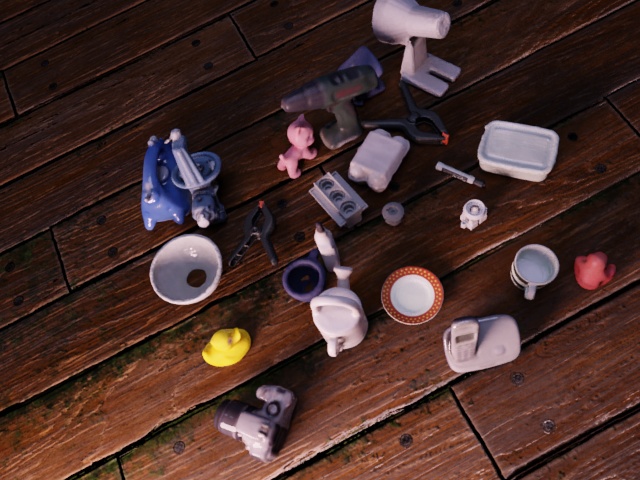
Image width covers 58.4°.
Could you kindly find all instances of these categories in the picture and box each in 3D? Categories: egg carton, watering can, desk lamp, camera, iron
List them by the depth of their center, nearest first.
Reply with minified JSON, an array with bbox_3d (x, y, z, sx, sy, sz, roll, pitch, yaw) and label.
[{"bbox_3d":[-0.132,0.346,1.124,0.136,0.101,0.143,16,70,16],"label":"camera"},{"bbox_3d":[0.035,0.138,1.137,0.101,0.194,0.172,-16,64,3],"label":"watering can"},{"bbox_3d":[0.136,-0.187,1.334,0.107,0.069,0.150,25,73,19],"label":"egg carton"},{"bbox_3d":[0.234,-0.479,1.367,0.202,0.214,0.118,32,75,21],"label":"desk lamp"},{"bbox_3d":[-0.385,-0.162,1.373,0.118,0.142,0.258,-10,65,5],"label":"iron"}]

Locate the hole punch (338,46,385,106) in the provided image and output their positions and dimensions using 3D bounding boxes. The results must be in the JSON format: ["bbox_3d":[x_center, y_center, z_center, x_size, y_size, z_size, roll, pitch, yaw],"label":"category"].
[{"bbox_3d":[0.101,-0.410,1.428,0.101,0.091,0.108,-30,64,-4],"label":"hole punch"}]

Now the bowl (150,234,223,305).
[{"bbox_3d":[-0.289,0.075,1.288,0.167,0.075,0.167,-4,66,8],"label":"bowl"}]

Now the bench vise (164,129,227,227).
[{"bbox_3d":[-0.272,-0.142,1.302,0.121,0.220,0.207,-30,64,-4],"label":"bench vise"}]

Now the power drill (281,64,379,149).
[{"bbox_3d":[0.031,-0.306,1.328,0.229,0.209,0.075,-29,64,-4],"label":"power drill"}]

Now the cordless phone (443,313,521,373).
[{"bbox_3d":[0.306,0.180,1.076,0.147,0.185,0.094,-16,64,3],"label":"cordless phone"}]

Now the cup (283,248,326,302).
[{"bbox_3d":[-0.022,0.084,1.226,0.091,0.095,0.118,14,69,16],"label":"cup"}]

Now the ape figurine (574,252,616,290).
[{"bbox_3d":[0.548,0.054,1.141,0.077,0.092,0.076,37,77,23],"label":"ape figurine"}]

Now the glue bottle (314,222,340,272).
[{"bbox_3d":[0.011,0.004,1.212,0.037,0.173,0.078,-18,64,2],"label":"glue bottle"}]

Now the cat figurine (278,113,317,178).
[{"bbox_3d":[-0.056,-0.230,1.360,0.067,0.118,0.128,30,74,21],"label":"cat figurine"}]

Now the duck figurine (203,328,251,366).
[{"bbox_3d":[-0.203,0.218,1.202,0.104,0.086,0.077,-27,64,-3],"label":"duck figurine"}]
